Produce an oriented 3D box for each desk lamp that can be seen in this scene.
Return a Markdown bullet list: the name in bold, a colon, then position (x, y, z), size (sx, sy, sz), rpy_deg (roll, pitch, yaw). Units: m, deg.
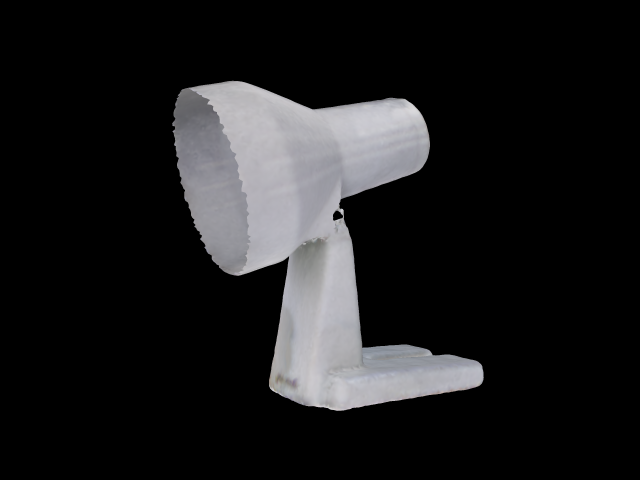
- **desk lamp**: position (0.004, 0.001, 0.400), size (0.204, 0.213, 0.117), rpy_deg (0, 0, -28)
